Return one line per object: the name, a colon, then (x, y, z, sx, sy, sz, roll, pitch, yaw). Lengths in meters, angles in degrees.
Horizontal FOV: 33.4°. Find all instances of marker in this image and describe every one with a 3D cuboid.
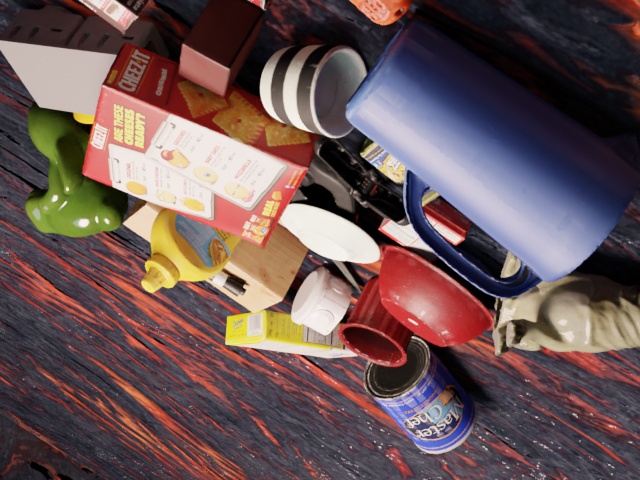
marker: (-0.143, 0.034, 1.303, 0.121, 0.020, 0.020, 31, 152, -6)

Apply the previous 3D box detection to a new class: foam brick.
foam brick: (-0.095, -0.188, 1.020, 0.051, 0.078, 0.053, 26, 152, 0)

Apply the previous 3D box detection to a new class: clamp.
clamp: (-0.029, -0.082, 1.177, 0.165, 0.036, 0.209, -1, 143, 36)
clamp: (0.041, -0.061, 1.086, 0.120, 0.039, 0.171, 47, 179, -4)

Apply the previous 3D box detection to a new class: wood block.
wood block: (-0.128, -0.008, 1.338, 0.206, 0.090, 0.091, 35, 151, -15)

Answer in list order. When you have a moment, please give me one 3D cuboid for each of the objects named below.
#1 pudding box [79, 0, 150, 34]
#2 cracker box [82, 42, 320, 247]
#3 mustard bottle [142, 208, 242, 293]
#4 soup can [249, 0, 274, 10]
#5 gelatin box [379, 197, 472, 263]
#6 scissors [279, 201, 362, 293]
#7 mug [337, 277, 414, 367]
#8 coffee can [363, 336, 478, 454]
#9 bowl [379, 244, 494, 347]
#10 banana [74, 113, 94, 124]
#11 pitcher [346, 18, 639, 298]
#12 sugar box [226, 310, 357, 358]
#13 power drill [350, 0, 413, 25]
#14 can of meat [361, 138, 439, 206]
pudding box: (-0.179, -0.253, 0.949, 0.090, 0.113, 0.039, 35, 148, -14)
cracker box: (-0.124, -0.095, 1.100, 0.213, 0.072, 0.164, 22, 146, -7)
mustard bottle: (-0.137, -0.010, 1.221, 0.058, 0.191, 0.096, -13, 121, 52)
soup can: (-0.076, -0.251, 0.909, 0.102, 0.068, 0.069, 28, 152, 1)
gelatin box: (0.116, -0.017, 1.170, 0.073, 0.030, 0.089, 33, 152, -6)
scissors: (-0.009, 0.002, 1.326, 0.096, 0.016, 0.201, 15, 149, 27)
mug: (0.081, 0.107, 1.351, 0.093, 0.081, 0.117, 20, 151, 15)
coffee can: (0.138, 0.211, 1.454, 0.103, 0.102, 0.140, -1, 141, 42)
bowl: (0.123, 0.075, 1.238, 0.162, 0.055, 0.162, 36, 169, 8)
banana: (-0.208, -0.139, 1.231, 0.198, 0.037, 0.070, 21, 127, 21)
pitcher: (0.140, -0.073, 0.933, 0.243, 0.149, 0.145, 35, 146, -5)
sugar box: (-0.030, 0.129, 1.453, 0.175, 0.048, 0.094, 10, 166, -37)
power drill: (0.040, -0.258, 0.809, 0.184, 0.057, 0.188, 37, 154, -23)
can of meat: (0.098, -0.089, 1.037, 0.084, 0.057, 0.102, 36, 151, -11)
